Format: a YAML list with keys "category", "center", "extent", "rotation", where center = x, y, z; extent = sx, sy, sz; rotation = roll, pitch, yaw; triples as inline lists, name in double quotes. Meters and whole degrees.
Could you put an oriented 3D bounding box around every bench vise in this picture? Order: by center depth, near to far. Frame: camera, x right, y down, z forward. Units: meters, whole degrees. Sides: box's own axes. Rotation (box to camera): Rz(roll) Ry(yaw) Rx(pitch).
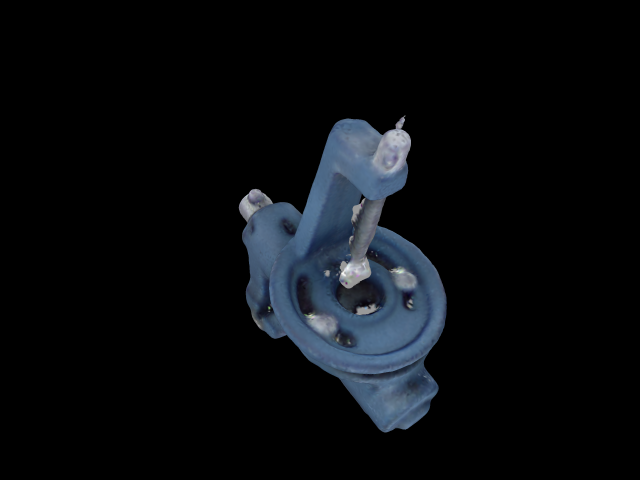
- category: "bench vise"
  center: [-0.003, 0.007, 0.392]
  extent: [0.206, 0.220, 0.122]
  rotation: [24, 44, 27]
